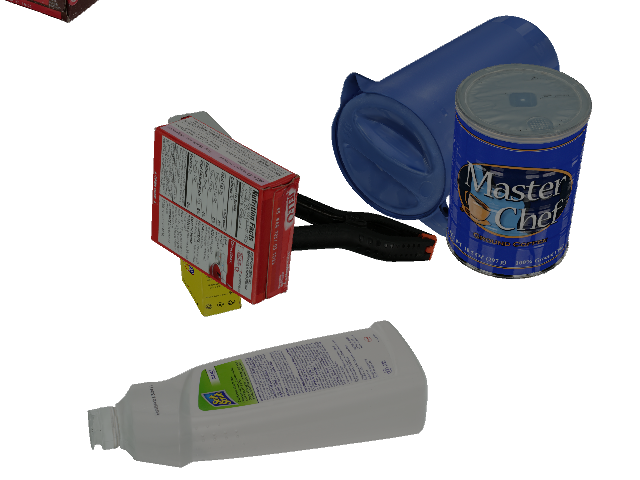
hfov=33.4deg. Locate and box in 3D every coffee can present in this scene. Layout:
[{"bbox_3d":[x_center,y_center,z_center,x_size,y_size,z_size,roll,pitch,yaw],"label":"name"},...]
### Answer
[{"bbox_3d":[0.155,-0.055,0.852,0.103,0.140,0.103,-1,40,1],"label":"coffee can"}]

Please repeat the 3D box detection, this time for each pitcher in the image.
[{"bbox_3d":[0.139,-0.122,1.059,0.145,0.149,0.242,26,45,32],"label":"pitcher"}]

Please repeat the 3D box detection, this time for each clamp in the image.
[{"bbox_3d":[0.031,-0.008,1.212,0.210,0.036,0.164,14,21,-5],"label":"clamp"}]

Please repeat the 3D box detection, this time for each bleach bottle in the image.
[{"bbox_3d":[-0.051,0.122,0.817,0.250,0.068,0.103,-6,26,-16],"label":"bleach bottle"}]

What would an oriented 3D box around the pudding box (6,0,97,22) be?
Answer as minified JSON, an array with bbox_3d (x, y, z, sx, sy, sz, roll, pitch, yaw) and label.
[{"bbox_3d":[-0.201,-0.213,0.801,0.090,0.039,0.113,21,37,8],"label":"pudding box"}]

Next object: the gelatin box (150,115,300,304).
[{"bbox_3d":[-0.053,-0.017,0.583,0.089,0.073,0.030,29,38,32],"label":"gelatin box"}]

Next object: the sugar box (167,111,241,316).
[{"bbox_3d":[-0.111,-0.026,1.022,0.048,0.176,0.093,-12,25,-17],"label":"sugar box"}]
